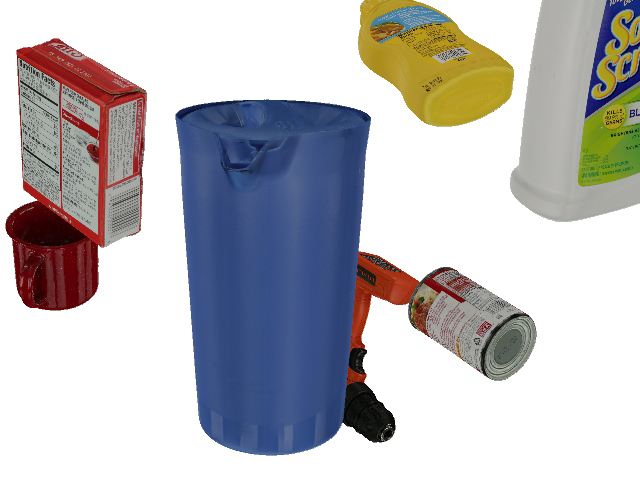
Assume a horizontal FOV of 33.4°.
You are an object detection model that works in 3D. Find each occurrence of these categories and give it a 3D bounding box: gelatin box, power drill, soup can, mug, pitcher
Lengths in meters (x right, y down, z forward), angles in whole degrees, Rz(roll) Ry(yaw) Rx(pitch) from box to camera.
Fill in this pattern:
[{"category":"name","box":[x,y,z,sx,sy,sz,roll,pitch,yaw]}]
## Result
[{"category":"gelatin box","box":[-0.126,-0.052,0.565,0.073,0.089,0.030,32,40,31]},{"category":"power drill","box":[0.049,0.119,1.240,0.057,0.188,0.185,13,15,-41]},{"category":"soup can","box":[0.139,0.075,0.978,0.068,0.068,0.102,0,23,-40]},{"category":"mug","box":[-0.266,0.022,1.057,0.093,0.081,0.117,9,33,6]},{"category":"pitcher","box":[-0.031,0.020,0.771,0.149,0.243,0.145,-9,20,-31]}]

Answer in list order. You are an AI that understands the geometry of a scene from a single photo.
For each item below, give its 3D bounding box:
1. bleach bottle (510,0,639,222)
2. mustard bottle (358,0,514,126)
[{"category":"bleach bottle","box":[0.174,-0.141,0.654,0.102,0.251,0.068,-14,31,-19]},{"category":"mustard bottle","box":[0.090,-0.179,1.001,0.096,0.058,0.192,-21,44,-18]}]
